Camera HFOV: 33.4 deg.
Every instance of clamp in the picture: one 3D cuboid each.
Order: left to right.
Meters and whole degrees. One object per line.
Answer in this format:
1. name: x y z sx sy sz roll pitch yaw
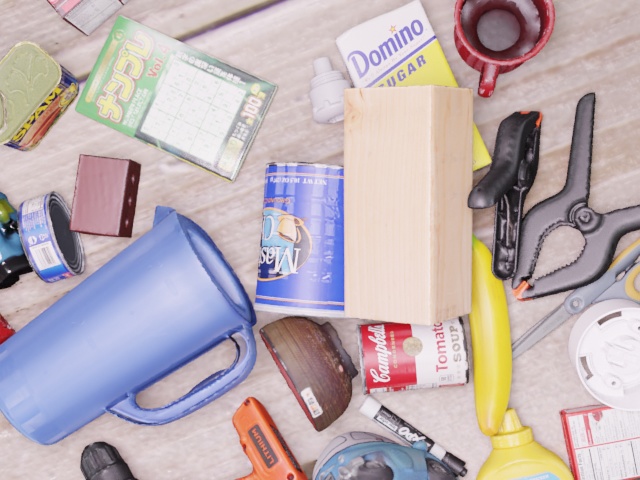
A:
1. clamp: 0.175 -0.061 0.998 0.039 0.120 0.171 4 63 21
2. clamp: 0.266 -0.018 1.024 0.165 0.036 0.210 35 92 21

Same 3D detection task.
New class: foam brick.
1. foam brick: -0.211 -0.042 1.051 0.051 0.053 0.078 8 89 3

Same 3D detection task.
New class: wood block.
1. wood block: 0.081 -0.034 0.966 0.091 0.090 0.206 3 96 33

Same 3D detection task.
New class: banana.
1. banana: 0.156 0.085 1.023 0.037 0.069 0.198 -11 86 37

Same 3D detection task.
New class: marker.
1. marker: 0.093 0.194 1.046 0.121 0.020 0.020 34 90 4

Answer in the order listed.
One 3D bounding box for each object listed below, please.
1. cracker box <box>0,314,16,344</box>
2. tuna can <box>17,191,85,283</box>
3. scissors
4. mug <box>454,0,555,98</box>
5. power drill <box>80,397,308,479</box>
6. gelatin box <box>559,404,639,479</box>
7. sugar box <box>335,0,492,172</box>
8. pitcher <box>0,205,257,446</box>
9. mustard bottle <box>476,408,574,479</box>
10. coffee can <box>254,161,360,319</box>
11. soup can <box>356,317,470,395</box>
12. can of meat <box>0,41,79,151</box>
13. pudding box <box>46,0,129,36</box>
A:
1. cracker box: -0.393 0.031 1.003 0.072 0.164 0.214 -39 87 -1
2. tuna can: -0.261 -0.002 1.036 0.034 0.086 0.086 -17 87 3
3. scissors: 0.269 0.068 1.042 0.096 0.016 0.202 36 90 4
4. mug: 0.170 -0.194 1.023 0.093 0.081 0.117 9 88 3
5. power drill: -0.119 0.230 1.005 0.187 0.057 0.184 -35 68 0
6. gelatin box: 0.282 0.194 1.031 0.089 0.030 0.073 -11 89 3
7. sugar box: 0.090 -0.135 1.043 0.093 0.048 0.176 -25 89 3
8. pitcher: -0.185 0.096 1.008 0.243 0.149 0.145 -35 120 5
9. mustard bottle: 0.199 0.256 1.018 0.096 0.058 0.191 -13 88 8
10. coffee can: -0.007 0.001 1.015 0.103 0.103 0.140 5 88 3
11. soup can: 0.088 0.111 1.024 0.102 0.068 0.068 -5 88 2
12. can of meat: -0.288 -0.137 1.043 0.057 0.084 0.102 40 90 3
13. pudding box: -0.214 -0.245 1.028 0.090 0.113 0.039 -39 90 1
